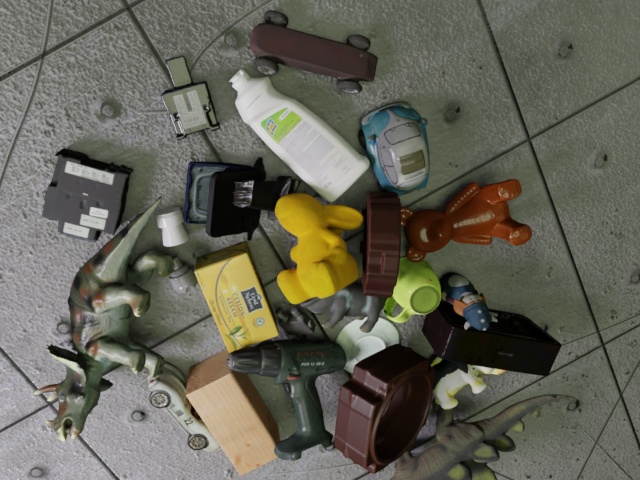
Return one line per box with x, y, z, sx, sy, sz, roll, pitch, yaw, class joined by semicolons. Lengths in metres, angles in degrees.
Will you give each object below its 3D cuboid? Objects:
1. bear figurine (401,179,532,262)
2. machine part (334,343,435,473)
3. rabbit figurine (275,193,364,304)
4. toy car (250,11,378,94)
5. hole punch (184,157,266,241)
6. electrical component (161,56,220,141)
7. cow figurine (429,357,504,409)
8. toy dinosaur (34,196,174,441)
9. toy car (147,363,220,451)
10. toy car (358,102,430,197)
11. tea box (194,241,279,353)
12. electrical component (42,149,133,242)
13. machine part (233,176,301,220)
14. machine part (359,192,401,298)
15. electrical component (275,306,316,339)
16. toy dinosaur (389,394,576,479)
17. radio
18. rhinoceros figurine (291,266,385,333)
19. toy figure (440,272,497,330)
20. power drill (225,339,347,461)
0.242;-0.030;0.937;0.196;0.132;0.120;-17;100;-10;bear figurine
0.125;0.311;1.001;0.201;0.087;0.200;-12;115;-43;machine part
-0.002;-0.003;0.870;0.162;0.122;0.173;-29;92;-32;rabbit figurine
-0.009;-0.289;0.842;0.202;0.053;0.089;9;87;-14;toy car
-0.158;-0.070;0.881;0.116;0.092;0.142;-9;111;-47;hole punch
-0.205;-0.222;0.835;0.075;0.048;0.119;-14;112;-6;electrical component
0.289;0.255;1.072;0.167;0.068;0.098;-31;90;0;cow figurine
-0.356;0.115;0.889;0.192;0.131;0.404;10;95;7;toy dinosaur
-0.249;0.308;0.993;0.056;0.074;0.201;-30;111;5;toy car
0.134;-0.141;0.892;0.109;0.103;0.161;-18;109;-3;toy car
-0.145;0.100;0.944;0.098;0.068;0.169;-21;110;-2;tea box
-0.370;-0.065;0.854;0.115;0.058;0.134;18;105;-13;electrical component
-0.083;-0.071;0.875;0.139;0.039;0.084;4;112;-56;machine part
0.099;0.008;0.896;0.056;0.179;0.179;3;108;1;machine part
-0.040;0.153;0.983;0.063;0.021;0.093;-8;135;31;electrical component
0.274;0.416;1.055;0.471;0.199;0.105;-43;113;8;toy dinosaur
0.317;0.182;1.016;0.230;0.131;0.073;12;106;-13;radio
0.029;0.099;0.970;0.190;0.073;0.112;17;106;-15;rhinoceros figurine
0.262;0.109;0.970;0.064;0.155;0.057;-39;113;6;toy figure
-0.055;0.281;0.971;0.232;0.086;0.207;-6;86;-32;power drill
